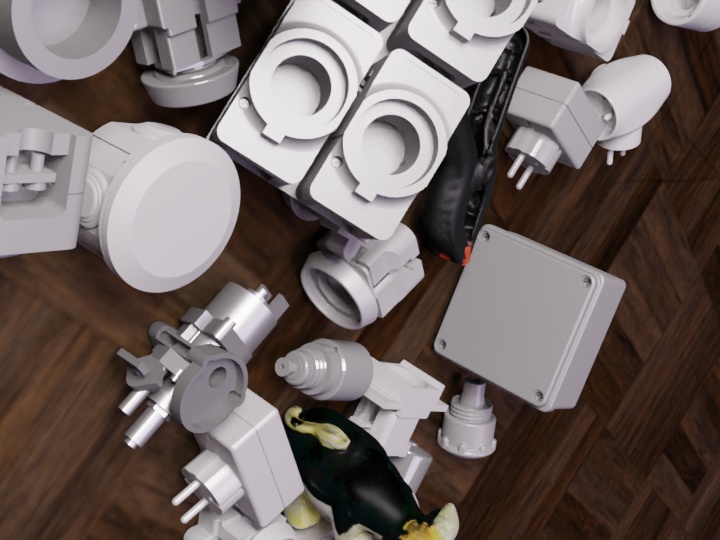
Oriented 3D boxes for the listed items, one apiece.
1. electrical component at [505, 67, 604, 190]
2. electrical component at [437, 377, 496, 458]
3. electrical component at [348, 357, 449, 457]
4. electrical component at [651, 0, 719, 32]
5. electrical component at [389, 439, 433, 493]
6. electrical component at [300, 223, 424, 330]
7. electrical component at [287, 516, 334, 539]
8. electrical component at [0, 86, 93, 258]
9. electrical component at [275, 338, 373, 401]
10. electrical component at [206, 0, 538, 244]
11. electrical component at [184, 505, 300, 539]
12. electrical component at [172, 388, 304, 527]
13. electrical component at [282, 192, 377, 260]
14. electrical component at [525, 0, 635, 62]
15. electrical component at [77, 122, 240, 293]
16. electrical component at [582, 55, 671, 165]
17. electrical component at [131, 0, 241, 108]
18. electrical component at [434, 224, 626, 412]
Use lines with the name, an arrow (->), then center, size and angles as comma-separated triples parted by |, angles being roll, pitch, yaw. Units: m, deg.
electrical component -> 0.131, -0.095, 0.784 | 0.076, 0.047, 0.066 | -58, 144, -6
electrical component -> 0.089, 0.118, 0.872 | 0.048, 0.048, 0.062 | -11, 113, -47
electrical component -> 0.022, 0.101, 0.780 | 0.081, 0.042, 0.063 | 12, 106, -52
electrical component -> 0.268, -0.221, 0.866 | 0.047, 0.055, 0.055 | -8, 118, -44
electrical component -> 0.024, 0.162, 0.823 | 0.040, 0.040, 0.078 | 24, 93, -54
electrical component -> 0.000, 0.000, 0.677 | 0.057, 0.058, 0.078 | -44, 140, -27
electrical component -> -0.023, 0.203, 0.775 | 0.095, 0.059, 0.053 | -28, 132, -38
electrical component -> -0.156, -0.040, 0.434 | 0.050, 0.089, 0.055 | -8, 118, -48
electrical component -> -0.025, 0.065, 0.701 | 0.078, 0.040, 0.040 | 10, 104, -52
electrical component -> 0.014, -0.120, 0.568 | 0.105, 0.060, 0.186 | 32, 85, -12
electrical component -> -0.072, 0.178, 0.703 | 0.066, 0.055, 0.048 | -14, 122, -46
electrical component -> -0.084, 0.124, 0.662 | 0.076, 0.047, 0.083 | -40, 138, -26
electrical component -> -0.013, -0.046, 0.633 | 0.048, 0.055, 0.066 | 25, 92, -54
electrical component -> 0.148, -0.183, 0.741 | 0.089, 0.056, 0.050 | 13, 102, -53
electrical component -> -0.104, -0.033, 0.535 | 0.080, 0.051, 0.080 | -29, 132, -37
electrical component -> 0.208, -0.122, 0.862 | 0.077, 0.044, 0.079 | -33, 135, -34
electrical component -> -0.085, -0.111, 0.515 | 0.066, 0.048, 0.055 | -31, 126, -36
electrical component -> 0.126, 0.035, 0.809 | 0.056, 0.109, 0.108 | 9, 105, -54
